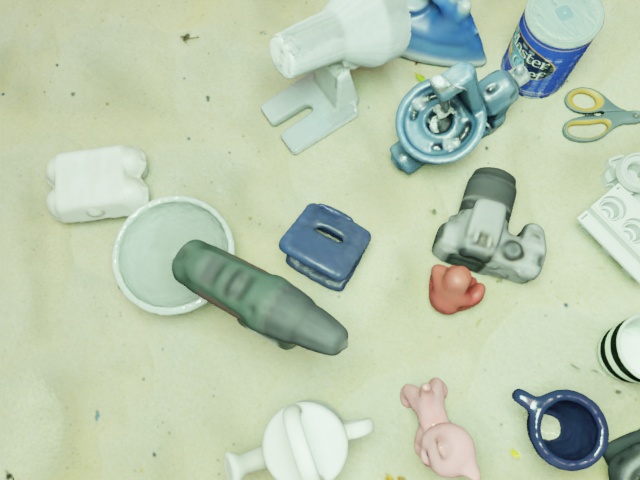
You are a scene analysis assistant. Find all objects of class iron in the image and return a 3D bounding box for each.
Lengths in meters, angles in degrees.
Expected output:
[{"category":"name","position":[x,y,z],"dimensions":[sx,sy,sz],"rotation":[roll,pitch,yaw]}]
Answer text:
[{"category":"iron","position":[0.144,-0.355,0.846],"dimensions":[0.258,0.141,0.119],"rotation":[29,79,10]}]

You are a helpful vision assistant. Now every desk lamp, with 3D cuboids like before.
[{"category":"desk lamp","position":[0.014,-0.241,0.785],"dimensions":[0.203,0.213,0.118],"rotation":[-35,76,-6]}]

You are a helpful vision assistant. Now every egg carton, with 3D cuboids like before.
[{"category":"egg carton","position":[-0.323,-0.080,0.835],"dimensions":[0.150,0.069,0.107],"rotation":[-9,75,1]}]

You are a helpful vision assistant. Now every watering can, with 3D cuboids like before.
[{"category":"watering can","position":[-0.023,0.245,0.671],"dimensions":[0.173,0.194,0.101],"rotation":[-38,76,-7]}]

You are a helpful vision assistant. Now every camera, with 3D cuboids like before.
[{"category":"camera","position":[0.239,-0.026,0.776],"dimensions":[0.143,0.101,0.137],"rotation":[17,77,7]}]

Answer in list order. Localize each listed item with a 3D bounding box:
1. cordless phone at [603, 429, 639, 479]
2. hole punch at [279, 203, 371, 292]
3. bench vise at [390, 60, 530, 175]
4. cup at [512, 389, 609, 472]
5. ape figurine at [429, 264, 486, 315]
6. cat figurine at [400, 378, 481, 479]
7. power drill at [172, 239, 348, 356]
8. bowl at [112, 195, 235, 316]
[{"category":"cordless phone","position":[0.420,0.263,0.648],"dimensions":[0.147,0.185,0.094],"rotation":[-28,75,-4]},{"category":"hole punch","position":[0.007,0.003,0.786],"dimensions":[0.108,0.091,0.101],"rotation":[27,78,10]},{"category":"bench vise","position":[0.185,-0.193,0.761],"dimensions":[0.121,0.220,0.207],"rotation":[40,81,12]},{"category":"cup","position":[0.282,0.226,0.712],"dimensions":[0.117,0.095,0.092],"rotation":[34,80,11]},{"category":"ape figurine","position":[0.180,0.060,0.762],"dimensions":[0.076,0.092,0.077],"rotation":[-41,77,-7]},{"category":"cat figurine","position":[0.148,0.235,0.704],"dimensions":[0.067,0.118,0.128],"rotation":[-17,75,-1]},{"category":"power drill","position":[-0.065,0.081,0.708],"dimensions":[0.229,0.208,0.076],"rotation":[27,78,9]},{"category":"bowl","position":[-0.196,0.026,0.798],"dimensions":[0.167,0.075,0.167],"rotation":[-1,75,3]}]
